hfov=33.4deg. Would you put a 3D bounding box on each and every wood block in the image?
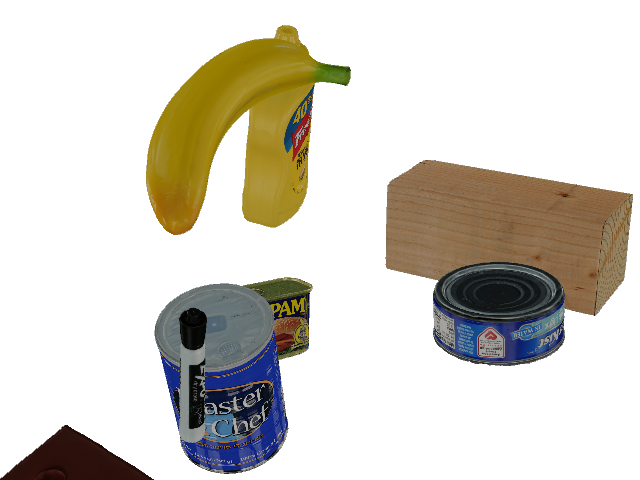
[{"bbox_3d":[0.172,-0.008,0.995,0.206,0.090,0.090,12,25,29],"label":"wood block"}]

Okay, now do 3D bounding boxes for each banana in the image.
[{"bbox_3d":[-0.054,-0.074,0.626,0.070,0.037,0.197,22,44,20],"label":"banana"}]

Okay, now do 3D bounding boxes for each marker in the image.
[{"bbox_3d":[-0.090,0.095,0.748,0.020,0.121,0.020,4,38,-3],"label":"marker"}]

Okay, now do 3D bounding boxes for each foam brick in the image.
[{"bbox_3d":[-0.095,0.127,0.450,0.078,0.051,0.052,23,45,30],"label":"foam brick"}]

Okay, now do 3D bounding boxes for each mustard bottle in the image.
[{"bbox_3d":[-0.037,-0.111,0.986,0.058,0.192,0.096,17,43,12],"label":"mustard bottle"}]

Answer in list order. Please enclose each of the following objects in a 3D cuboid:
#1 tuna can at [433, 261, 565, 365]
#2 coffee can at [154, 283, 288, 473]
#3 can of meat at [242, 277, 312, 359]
[{"bbox_3d":[0.116,0.046,0.695,0.086,0.034,0.086,-4,24,1],"label":"tuna can"},{"bbox_3d":[-0.086,0.124,0.953,0.103,0.140,0.103,-3,40,3],"label":"coffee can"},{"bbox_3d":[-0.060,0.097,1.293,0.101,0.084,0.058,-10,18,-36],"label":"can of meat"}]
